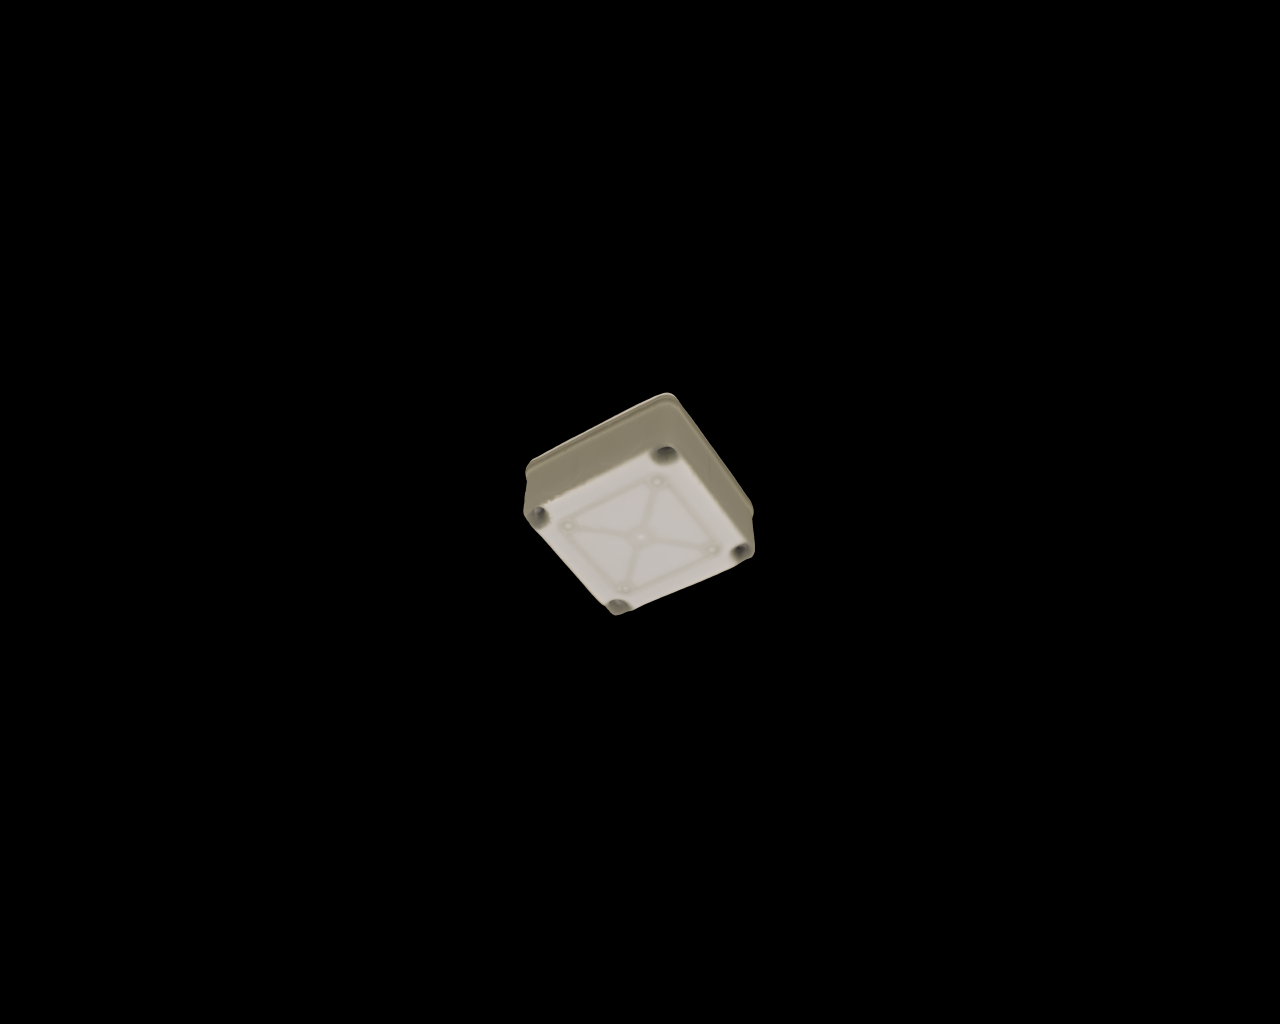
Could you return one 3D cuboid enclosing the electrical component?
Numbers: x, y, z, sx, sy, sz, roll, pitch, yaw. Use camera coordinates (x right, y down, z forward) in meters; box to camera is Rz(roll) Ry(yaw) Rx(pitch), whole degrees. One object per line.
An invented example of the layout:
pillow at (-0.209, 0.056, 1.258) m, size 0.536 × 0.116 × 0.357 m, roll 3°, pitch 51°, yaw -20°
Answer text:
electrical component at (0.001, -0.003, 0.650) m, size 0.108 × 0.056 × 0.108 m, roll -25°, pitch -54°, yaw 20°
